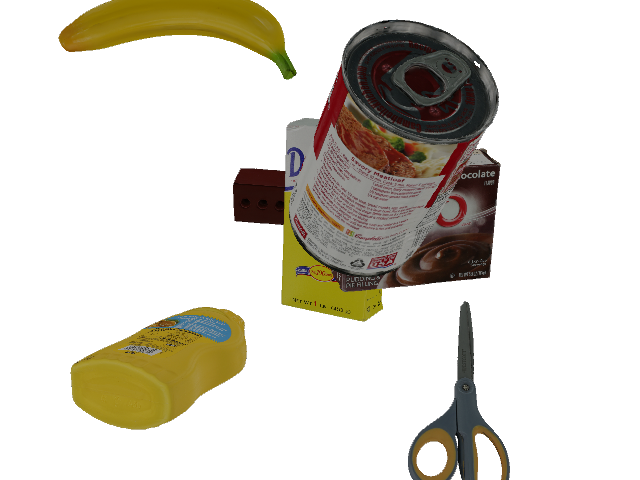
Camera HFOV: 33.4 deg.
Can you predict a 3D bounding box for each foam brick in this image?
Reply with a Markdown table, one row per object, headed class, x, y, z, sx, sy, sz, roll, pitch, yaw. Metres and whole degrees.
| class | x | y | z | sx | sy | sz | roll | pitch | yaw |
| --- | --- | --- | --- | --- | --- | --- | --- | --- | --- |
| foam brick | -0.068 | -0.055 | 1.338 | 0.078 | 0.053 | 0.051 | 4 | 28 | 7 |

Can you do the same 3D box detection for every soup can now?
| class | x | y | z | sx | sy | sz | roll | pitch | yaw |
| --- | --- | --- | --- | --- | --- | --- | --- | --- | --- |
| soup can | 0.029 | -0.038 | 0.477 | 0.068 | 0.068 | 0.102 | 0 | -35 | -18 |

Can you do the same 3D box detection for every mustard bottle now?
| class | x | y | z | sx | sy | sz | roll | pitch | yaw |
| --- | --- | --- | --- | --- | --- | --- | --- | --- | --- |
| mustard bottle | -0.118 | 0.098 | 0.906 | 0.096 | 0.058 | 0.191 | 5 | 15 | 25 |

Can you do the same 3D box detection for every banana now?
| class | x | y | z | sx | sy | sz | roll | pitch | yaw |
| --- | --- | --- | --- | --- | --- | --- | --- | --- | --- |
| banana | -0.115 | -0.179 | 0.890 | 0.198 | 0.069 | 0.037 | 6 | -34 | 0 |

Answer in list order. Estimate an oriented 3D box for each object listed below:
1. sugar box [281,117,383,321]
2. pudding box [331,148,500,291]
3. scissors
| class | x | y | z | sx | sy | sz | roll | pitch | yaw |
| --- | --- | --- | --- | --- | --- | --- | --- | --- | --- |
| sugar box | 0.013 | -0.020 | 0.988 | 0.093 | 0.176 | 0.048 | 9 | 19 | 26 |
| pudding box | 0.065 | -0.015 | 0.750 | 0.113 | 0.090 | 0.039 | -6 | 29 | -13 |
| scissors | 0.113 | 0.144 | 0.960 | 0.096 | 0.202 | 0.016 | -7 | -37 | -8 |
